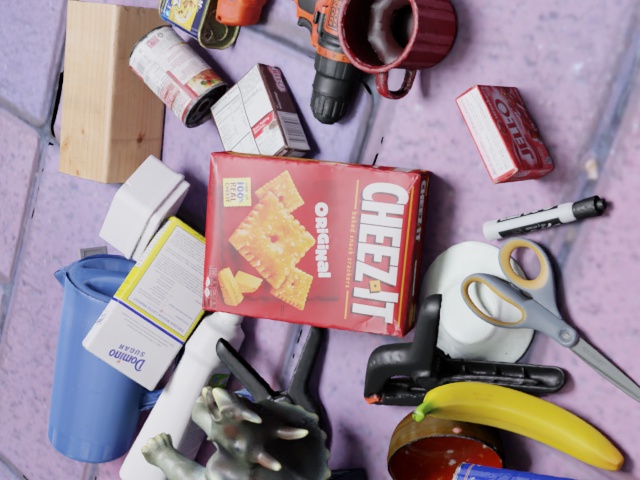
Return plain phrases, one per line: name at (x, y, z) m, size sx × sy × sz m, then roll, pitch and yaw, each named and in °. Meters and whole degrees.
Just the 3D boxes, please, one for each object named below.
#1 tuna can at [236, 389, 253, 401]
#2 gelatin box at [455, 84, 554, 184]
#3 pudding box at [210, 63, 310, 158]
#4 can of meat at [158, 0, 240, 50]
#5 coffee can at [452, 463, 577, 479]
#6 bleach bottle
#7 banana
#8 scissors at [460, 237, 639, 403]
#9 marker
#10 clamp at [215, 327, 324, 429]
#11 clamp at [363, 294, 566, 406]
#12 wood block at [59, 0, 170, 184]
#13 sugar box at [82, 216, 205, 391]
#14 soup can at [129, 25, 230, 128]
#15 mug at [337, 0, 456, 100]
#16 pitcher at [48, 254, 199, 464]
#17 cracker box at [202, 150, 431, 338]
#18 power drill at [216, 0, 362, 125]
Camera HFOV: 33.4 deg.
tuna can at (-0.084, 0.215, 1.229) m, size 0.086 × 0.033 × 0.086 m, roll 5°, pitch 98°, yaw 39°
gelatin box at (0.168, -0.096, 0.963) m, size 0.030 × 0.073 × 0.089 m, roll -33°, pitch 75°, yaw 36°
pudding box at (-0.068, -0.123, 1.166) m, size 0.090 × 0.039 × 0.113 m, roll -37°, pitch 61°, yaw 36°
can of meat at (-0.130, -0.277, 1.196) m, size 0.084 × 0.057 × 0.102 m, roll 34°, pitch 115°, yaw 34°
coffee can at (0.189, 0.258, 0.945) m, size 0.140 × 0.102 × 0.103 m, roll 4°, pitch 98°, yaw 21°
bleach bottle at (-0.147, 0.178, 1.248) m, size 0.068 × 0.102 × 0.251 m, roll 31°, pitch 107°, yaw 13°
banana at (0.175, 0.165, 0.966) m, size 0.197 × 0.069 × 0.037 m, roll 13°, pitch 127°, yaw -5°
scissors at (0.226, 0.067, 0.970) m, size 0.202 × 0.016 × 0.096 m, roll 25°, pitch 94°, yaw 22°
marker at (0.205, -0.020, 0.977) m, size 0.121 × 0.020 × 0.020 m, roll -14°, pitch 86°, yaw 39°
clamp at (-0.033, 0.170, 1.169) m, size 0.120 × 0.039 × 0.171 m, roll -20°, pitch 96°, yaw 14°
clamp at (0.103, 0.116, 1.017) m, size 0.210 × 0.164 × 0.036 m, roll -22°, pitch 40°, yaw 46°
wood block at (-0.246, -0.178, 1.279) m, size 0.090 × 0.090 × 0.206 m, roll 14°, pitch 104°, yaw 37°
sugar box at (-0.180, 0.071, 1.202) m, size 0.176 × 0.093 × 0.048 m, roll -55°, pitch 17°, yaw -8°
soup can at (-0.160, -0.186, 1.210) m, size 0.102 × 0.068 × 0.069 m, roll 46°, pitch 122°, yaw 12°
mug at (0.076, -0.193, 1.021) m, size 0.093 × 0.081 × 0.117 m, roll 8°, pitch 100°, yaw 38°
pitcher at (-0.254, 0.152, 1.310) m, size 0.149 × 0.144 × 0.243 m, roll 40°, pitch 123°, yaw 46°
cracker box at (-0.007, 0.001, 1.065) m, size 0.214 × 0.072 × 0.164 m, roll 7°, pitch 98°, yaw 14°
power drill at (-0.024, -0.233, 1.116) m, size 0.188 × 0.057 × 0.184 m, roll 29°, pitch 116°, yaw 31°
